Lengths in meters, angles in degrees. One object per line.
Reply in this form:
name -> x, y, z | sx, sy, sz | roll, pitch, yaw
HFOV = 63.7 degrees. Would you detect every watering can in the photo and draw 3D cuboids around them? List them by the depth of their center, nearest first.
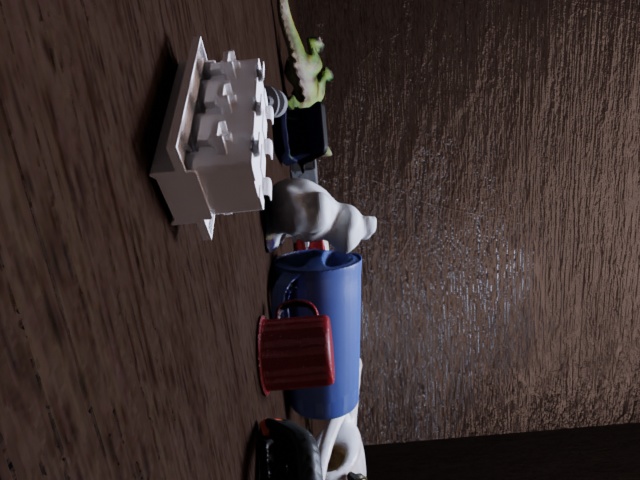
watering can -> 0.050, 0.431, 1.071 | 0.355, 0.104, 0.220 | -58, 145, -55

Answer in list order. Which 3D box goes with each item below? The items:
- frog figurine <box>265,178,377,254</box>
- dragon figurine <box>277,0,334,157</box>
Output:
frog figurine -> 0.002, -0.038, 0.759 | 0.136, 0.159, 0.124 | 72, 11, -79
dragon figurine -> -0.048, -0.362, 1.226 | 0.401, 0.122, 0.249 | 62, 25, -47
